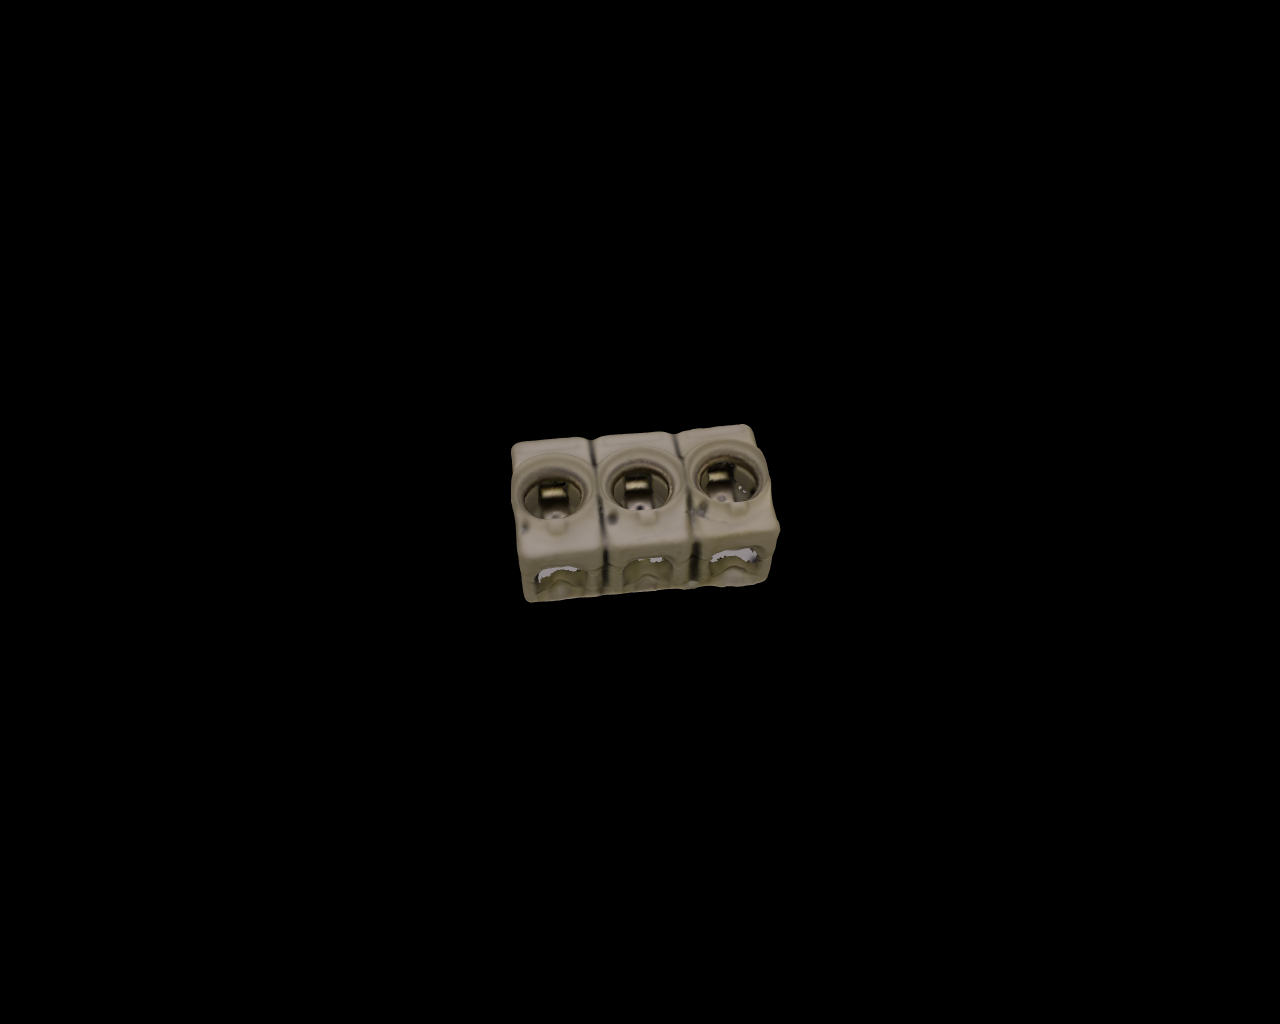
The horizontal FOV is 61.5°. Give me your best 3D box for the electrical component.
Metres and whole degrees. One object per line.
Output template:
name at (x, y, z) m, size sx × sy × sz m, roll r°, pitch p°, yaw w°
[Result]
electrical component at (0.001, -0.003, 0.650) m, size 0.150 × 0.090 × 0.061 m, roll -5°, pitch -37°, yaw -4°
